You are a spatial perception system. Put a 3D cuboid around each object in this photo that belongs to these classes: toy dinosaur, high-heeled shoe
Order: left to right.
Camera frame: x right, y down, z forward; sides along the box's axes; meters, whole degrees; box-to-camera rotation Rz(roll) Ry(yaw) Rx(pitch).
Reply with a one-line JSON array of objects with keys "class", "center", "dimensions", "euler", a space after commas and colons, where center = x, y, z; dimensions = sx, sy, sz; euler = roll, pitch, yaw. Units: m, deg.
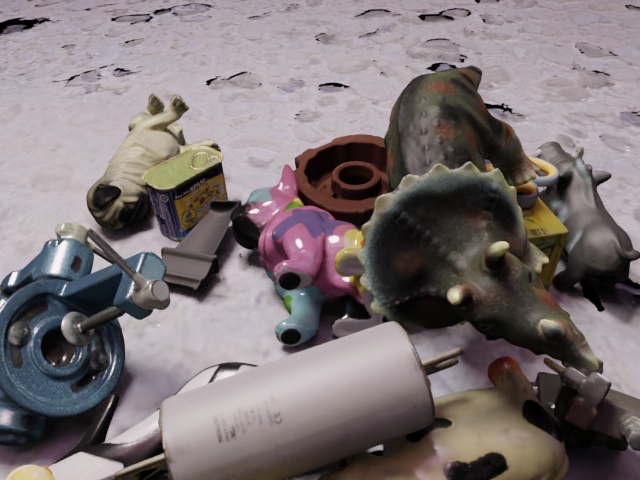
[{"class": "high-heeled shoe", "center": [-0.092, 0.175, 0.402], "dimensions": [0.249, 0.086, 0.145], "euler": [-3, 42, 7]}, {"class": "toy dinosaur", "center": [0.112, -0.067, 0.469], "dimensions": [0.131, 0.192, 0.405], "euler": [-19, 51, 25]}]

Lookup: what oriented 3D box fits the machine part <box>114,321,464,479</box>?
[{"class": "machine part", "center": [-0.015, 0.116, 0.362], "dimensions": [0.243, 0.079, 0.079], "euler": [-16, 41, -8]}]

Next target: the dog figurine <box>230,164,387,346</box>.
[{"class": "dog figurine", "center": [-0.001, -0.002, 0.593], "dimensions": [0.192, 0.108, 0.219], "euler": [-8, 37, -5]}]

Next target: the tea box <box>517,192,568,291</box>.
[{"class": "tea box", "center": [0.194, -0.019, 0.604], "dimensions": [0.068, 0.098, 0.170], "euler": [-7, 37, -6]}]

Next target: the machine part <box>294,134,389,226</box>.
[{"class": "machine part", "center": [0.048, -0.073, 0.714], "dimensions": [0.179, 0.056, 0.179], "euler": [-2, 40, 2]}]

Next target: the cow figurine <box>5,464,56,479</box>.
[{"class": "cow figurine", "center": [-0.247, 0.205, 0.324], "dimensions": [0.068, 0.098, 0.167], "euler": [30, 73, 32]}]

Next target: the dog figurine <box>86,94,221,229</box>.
[{"class": "dog figurine", "center": [-0.259, -0.101, 0.750], "dimensions": [0.190, 0.121, 0.172], "euler": [-48, 21, -21]}]

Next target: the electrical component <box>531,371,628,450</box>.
[{"class": "electrical component", "center": [0.208, 0.146, 0.458], "dimensions": [0.094, 0.021, 0.063], "euler": [9, 41, 14]}]

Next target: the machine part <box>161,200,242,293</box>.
[{"class": "machine part", "center": [-0.140, 0.004, 0.640], "dimensions": [0.084, 0.039, 0.139], "euler": [5, 44, 27]}]

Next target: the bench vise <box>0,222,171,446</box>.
[{"class": "bench vise", "center": [-0.214, 0.061, 0.483], "dimensions": [0.241, 0.128, 0.224], "euler": [-23, 37, 31]}]

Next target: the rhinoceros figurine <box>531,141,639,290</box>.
[{"class": "rhinoceros figurine", "center": [0.283, -0.033, 0.604], "dimensions": [0.073, 0.112, 0.190], "euler": [-6, 47, 1]}]

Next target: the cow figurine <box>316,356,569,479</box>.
[{"class": "cow figurine", "center": [0.088, 0.171, 0.393], "dimensions": [0.195, 0.085, 0.127], "euler": [-12, 34, -12]}]

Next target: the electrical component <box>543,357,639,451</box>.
[{"class": "electrical component", "center": [0.208, 0.116, 0.405], "dimensions": [0.078, 0.045, 0.102], "euler": [15, 4, 31]}]
